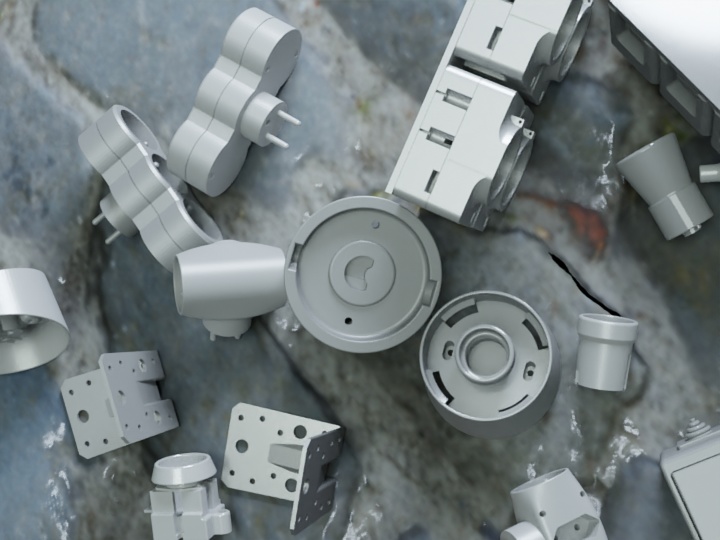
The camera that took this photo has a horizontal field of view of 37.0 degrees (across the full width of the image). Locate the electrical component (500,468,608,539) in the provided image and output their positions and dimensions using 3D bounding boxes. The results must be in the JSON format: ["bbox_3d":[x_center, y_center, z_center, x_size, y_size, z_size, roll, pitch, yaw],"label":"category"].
[{"bbox_3d":[0.122,0.184,0.724,0.079,0.043,0.077,-20,82,-20],"label":"electrical component"}]

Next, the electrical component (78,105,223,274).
[{"bbox_3d":[-0.171,-0.050,0.818,0.074,0.052,0.138,-38,79,12],"label":"electrical component"}]

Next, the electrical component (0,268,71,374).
[{"bbox_3d":[-0.279,0.040,0.826,0.099,0.099,0.064,-23,77,14],"label":"electrical component"}]

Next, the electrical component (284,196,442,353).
[{"bbox_3d":[0.000,0.000,0.759,0.108,0.060,0.108,-1,97,-4],"label":"electrical component"}]

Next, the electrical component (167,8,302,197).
[{"bbox_3d":[-0.079,-0.115,0.793,0.074,0.052,0.138,30,97,14],"label":"electrical component"}]

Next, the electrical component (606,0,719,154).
[{"bbox_3d":[0.239,-0.135,0.680,0.089,0.061,0.150,-37,66,1],"label":"electrical component"}]

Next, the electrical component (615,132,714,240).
[{"bbox_3d":[0.206,-0.053,0.718,0.044,0.044,0.065,-30,86,13],"label":"electrical component"}]

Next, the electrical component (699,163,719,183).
[{"bbox_3d":[0.255,-0.065,0.707,0.061,0.035,0.035,-3,88,18],"label":"electrical component"}]

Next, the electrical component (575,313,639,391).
[{"bbox_3d":[0.166,0.055,0.728,0.040,0.040,0.046,8,96,16],"label":"electrical component"}]

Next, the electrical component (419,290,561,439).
[{"bbox_3d":[0.089,0.065,0.749,0.099,0.064,0.099,-3,75,12],"label":"electrical component"}]

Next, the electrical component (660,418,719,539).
[{"bbox_3d":[0.236,0.141,0.694,0.062,0.061,0.096,-25,82,14],"label":"electrical component"}]

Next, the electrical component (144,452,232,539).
[{"bbox_3d":[-0.130,0.169,0.806,0.066,0.048,0.055,-4,95,16],"label":"electrical component"}]

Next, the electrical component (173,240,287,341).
[{"bbox_3d":[-0.097,0.022,0.793,0.077,0.044,0.079,-4,130,-18],"label":"electrical component"}]

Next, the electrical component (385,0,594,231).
[{"bbox_3d":[0.093,-0.122,0.717,0.060,0.105,0.186,25,96,15],"label":"electrical component"}]
